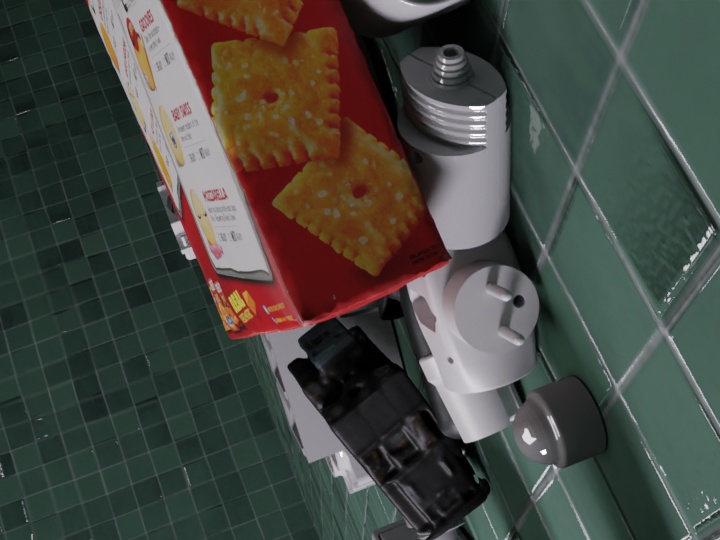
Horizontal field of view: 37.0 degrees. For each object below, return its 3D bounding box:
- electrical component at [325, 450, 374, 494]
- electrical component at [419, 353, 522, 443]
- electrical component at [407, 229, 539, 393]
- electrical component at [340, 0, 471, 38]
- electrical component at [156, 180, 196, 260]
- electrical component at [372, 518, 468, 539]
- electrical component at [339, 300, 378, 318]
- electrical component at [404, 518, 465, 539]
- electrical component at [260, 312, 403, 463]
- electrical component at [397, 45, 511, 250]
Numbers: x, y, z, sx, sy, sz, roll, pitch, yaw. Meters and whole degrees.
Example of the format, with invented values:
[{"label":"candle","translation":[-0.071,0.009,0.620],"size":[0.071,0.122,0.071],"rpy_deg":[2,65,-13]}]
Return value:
[{"label":"electrical component","translation":[-0.019,0.097,0.943],"size":[0.105,0.060,0.186],"rpy_deg":[107,142,-73]},{"label":"electrical component","translation":[0.056,0.056,0.527],"size":[0.046,0.040,0.040],"rpy_deg":[65,170,3]},{"label":"electrical component","translation":[0.051,0.013,0.457],"size":[0.079,0.043,0.077],"rpy_deg":[-147,39,-74]},{"label":"electrical component","translation":[0.009,-0.132,0.404],"size":[0.077,0.044,0.079],"rpy_deg":[-161,52,-77]},{"label":"electrical component","translation":[-0.105,-0.059,0.934],"size":[0.063,0.121,0.078],"rpy_deg":[81,166,-57]},{"label":"electrical component","translation":[0.050,0.218,0.800],"size":[0.096,0.062,0.061],"rpy_deg":[-133,25,-66]},{"label":"electrical component","translation":[0.000,0.000,0.705],"size":[0.066,0.048,0.055],"rpy_deg":[134,124,-79]},{"label":"electrical component","translation":[0.053,0.170,0.749],"size":[0.043,0.043,0.062],"rpy_deg":[122,126,-77]},{"label":"electrical component","translation":[-0.024,0.052,0.799],"size":[0.061,0.089,0.150],"rpy_deg":[-131,23,-64]},{"label":"electrical component","translation":[0.037,-0.051,0.415],"size":[0.081,0.043,0.043],"rpy_deg":[82,165,-48]}]
